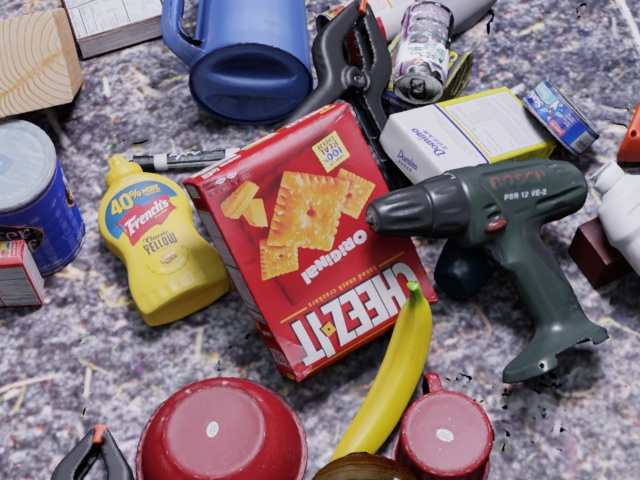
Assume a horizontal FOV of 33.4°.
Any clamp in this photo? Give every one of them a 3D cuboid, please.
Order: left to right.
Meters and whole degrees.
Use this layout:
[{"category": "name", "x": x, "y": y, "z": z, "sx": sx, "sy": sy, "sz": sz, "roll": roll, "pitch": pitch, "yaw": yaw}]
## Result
[{"category": "clamp", "x": -0.220, "y": 0.251, "z": 0.957, "sx": 0.120, "sy": 0.039, "sz": 0.171, "roll": -1, "pitch": 55, "yaw": -5}, {"category": "clamp", "x": 0.022, "y": -0.157, "z": 1.097, "sx": 0.164, "sy": 0.036, "sz": 0.210, "roll": 9, "pitch": 71, "yaw": -30}]

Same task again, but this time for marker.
[{"category": "marker", "x": -0.146, "y": -0.086, "z": 1.152, "sx": 0.121, "sy": 0.020, "sz": 0.020, "roll": -4, "pitch": 61, "yaw": 0}]

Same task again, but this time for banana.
[{"category": "banana", "x": 0.061, "y": 0.132, "z": 0.990, "sx": 0.037, "sy": 0.069, "sz": 0.198, "roll": 23, "pitch": 93, "yaw": 44}]

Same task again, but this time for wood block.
[{"category": "wood block", "x": -0.302, "y": -0.186, "z": 1.103, "sx": 0.090, "sy": 0.206, "sz": 0.090, "roll": -14, "pitch": 105, "yaw": -7}]

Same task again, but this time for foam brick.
[{"category": "foam brick", "x": 0.299, "y": 0.003, "z": 1.073, "sx": 0.078, "sy": 0.051, "sz": 0.053, "roll": -24, "pitch": 62, "yaw": -12}]

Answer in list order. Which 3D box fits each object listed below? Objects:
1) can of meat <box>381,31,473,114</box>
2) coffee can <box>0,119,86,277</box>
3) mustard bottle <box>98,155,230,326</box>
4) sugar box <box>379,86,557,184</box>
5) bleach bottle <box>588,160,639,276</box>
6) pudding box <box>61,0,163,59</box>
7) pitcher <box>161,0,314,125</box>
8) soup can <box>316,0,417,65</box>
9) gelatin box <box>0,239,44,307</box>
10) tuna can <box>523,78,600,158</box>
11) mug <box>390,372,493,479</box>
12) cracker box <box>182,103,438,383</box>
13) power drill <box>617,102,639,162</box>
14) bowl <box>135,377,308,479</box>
[{"category": "can of meat", "x": 0.108, "y": -0.176, "z": 1.175, "sx": 0.084, "sy": 0.057, "sz": 0.102, "roll": 26, "pitch": 65, "yaw": 18}, {"category": "coffee can", "x": -0.298, "y": -0.039, "z": 1.061, "sx": 0.103, "sy": 0.140, "sz": 0.103, "roll": -1, "pitch": 61, "yaw": 1}, {"category": "mustard bottle", "x": -0.173, "y": -0.011, "z": 1.090, "sx": 0.096, "sy": 0.058, "sz": 0.192, "roll": -26, "pitch": 63, "yaw": -10}, {"category": "sugar box", "x": 0.154, "y": -0.101, "z": 1.101, "sx": 0.175, "sy": 0.048, "sz": 0.093, "roll": -19, "pitch": 59, "yaw": -35}, {"category": "bleach bottle", "x": 0.357, "y": 0.020, "z": 1.013, "sx": 0.102, "sy": 0.068, "sz": 0.251, "roll": -41, "pitch": 85, "yaw": -19}, {"category": "pudding box", "x": -0.239, "y": -0.268, "z": 1.245, "sx": 0.113, "sy": 0.039, "sz": 0.090, "roll": -19, "pitch": 63, "yaw": -7}, {"category": "pitcher", "x": -0.084, "y": -0.262, "z": 1.182, "sx": 0.145, "sy": 0.149, "sz": 0.243, "roll": -8, "pitch": 57, "yaw": 9}, {"category": "soup can", "x": 0.055, "y": -0.246, "z": 1.207, "sx": 0.102, "sy": 0.068, "sz": 0.068, "roll": -30, "pitch": 65, "yaw": -15}, {"category": "gelatin box", "x": -0.317, "y": 0.034, "z": 1.051, "sx": 0.073, "sy": 0.089, "sz": 0.030, "roll": -3, "pitch": 60, "yaw": -1}, {"category": "tuna can", "x": 0.255, "y": -0.129, "z": 1.125, "sx": 0.034, "sy": 0.086, "sz": 0.086, "roll": -43, "pitch": 64, "yaw": 18}, {"category": "mug", "x": 0.110, "y": 0.175, "z": 0.965, "sx": 0.093, "sy": 0.081, "sz": 0.117, "roll": -5, "pitch": 61, "yaw": -1}, {"category": "cracker box", "x": -0.007, "y": 0.001, "z": 1.007, "sx": 0.164, "sy": 0.072, "sz": 0.213, "roll": -29, "pitch": 102, "yaw": -13}, {"category": "power drill", "x": 0.414, "y": -0.088, "z": 1.118, "sx": 0.188, "sy": 0.057, "sz": 0.184, "roll": 23, "pitch": 60, "yaw": 10}, {"category": "bowl", "x": -0.093, "y": 0.185, "z": 0.973, "sx": 0.162, "sy": 0.055, "sz": 0.162, "roll": -2, "pitch": 55, "yaw": 2}]
